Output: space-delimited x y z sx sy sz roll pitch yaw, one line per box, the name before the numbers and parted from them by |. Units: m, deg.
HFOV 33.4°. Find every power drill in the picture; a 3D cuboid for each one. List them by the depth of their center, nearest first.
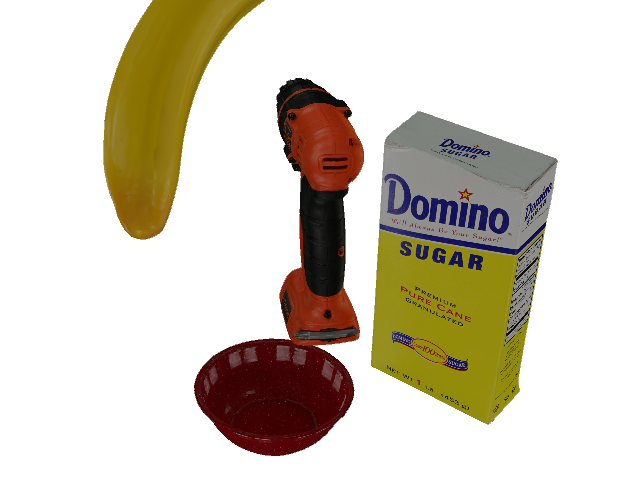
power drill | -0.006 -0.026 0.846 0.057 0.188 0.184 -4 23 -7

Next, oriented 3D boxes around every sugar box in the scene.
sugar box | 0.081 0.019 0.641 0.093 0.176 0.048 23 44 29

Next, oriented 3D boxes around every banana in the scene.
banana | -0.053 -0.090 0.493 0.070 0.197 0.037 26 -26 16

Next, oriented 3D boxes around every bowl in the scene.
bowl | -0.047 0.169 1.089 0.162 0.055 0.162 1 31 -1
